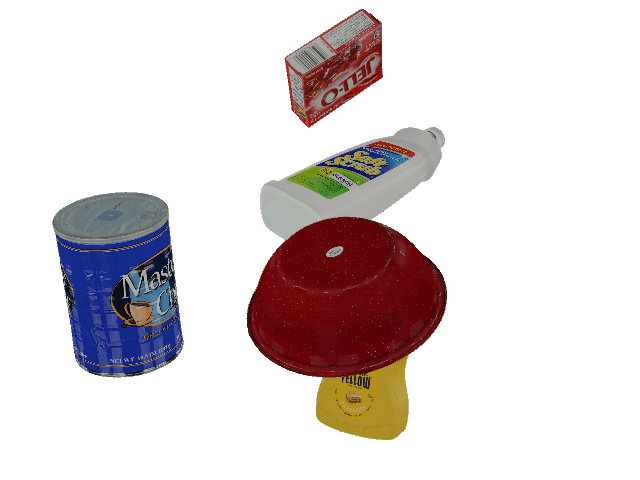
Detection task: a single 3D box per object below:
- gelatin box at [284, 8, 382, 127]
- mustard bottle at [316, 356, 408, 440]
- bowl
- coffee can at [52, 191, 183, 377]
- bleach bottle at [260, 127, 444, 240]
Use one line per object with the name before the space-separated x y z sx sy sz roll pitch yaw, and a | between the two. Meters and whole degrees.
gelatin box | 0.014 -0.150 0.934 0.089 0.030 0.073 -35 -26 -16
mustard bottle | 0.050 0.105 1.108 0.096 0.192 0.058 11 15 26
bowl | 0.016 0.030 0.833 0.162 0.055 0.162 -8 38 6
coffee can | -0.184 0.039 0.980 0.103 0.140 0.103 -3 25 1
bleach bottle | 0.052 -0.076 1.248 0.103 0.068 0.250 28 45 33
